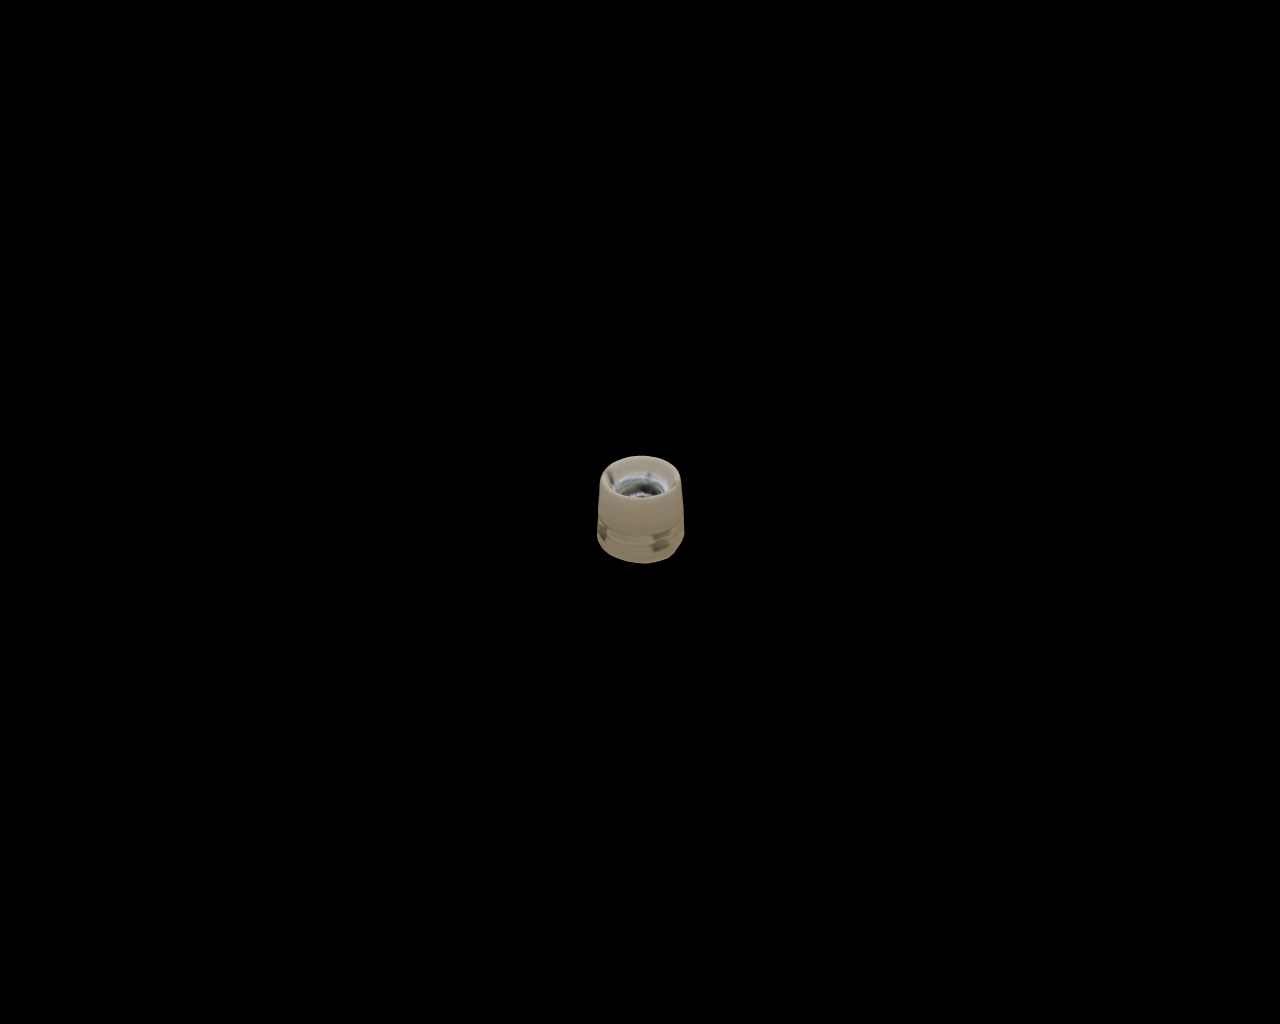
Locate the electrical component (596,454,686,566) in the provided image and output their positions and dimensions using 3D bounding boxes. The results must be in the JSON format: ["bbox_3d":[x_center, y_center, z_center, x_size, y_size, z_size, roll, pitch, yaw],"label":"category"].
[{"bbox_3d":[0.001,-0.003,0.650,0.055,0.047,0.055,0,36,0],"label":"electrical component"}]
